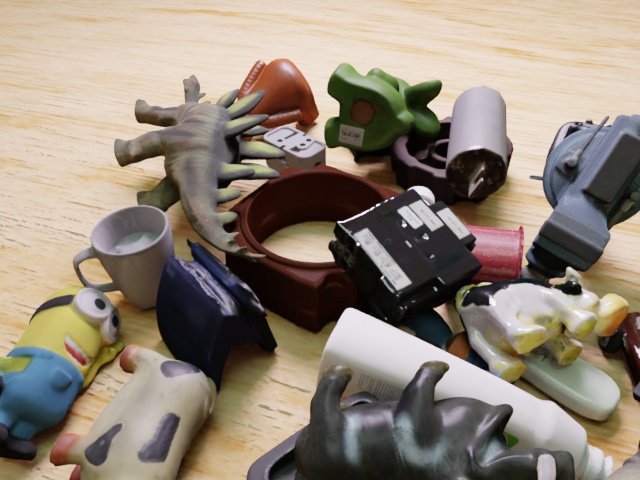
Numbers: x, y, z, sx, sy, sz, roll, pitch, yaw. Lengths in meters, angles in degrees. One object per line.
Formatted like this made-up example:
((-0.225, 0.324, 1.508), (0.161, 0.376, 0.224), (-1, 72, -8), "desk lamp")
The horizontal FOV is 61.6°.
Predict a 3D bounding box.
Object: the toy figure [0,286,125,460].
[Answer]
((-0.267, 0.118, 0.525), (0.089, 0.082, 0.180), (10, 45, 9), "toy figure")

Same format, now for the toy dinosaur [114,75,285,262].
((-0.151, -0.111, 0.686), (0.199, 0.104, 0.472), (-18, 42, 3), "toy dinosaur")

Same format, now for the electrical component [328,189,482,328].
((0.093, 0.014, 0.545), (0.134, 0.058, 0.115), (-22, 64, -27), "electrical component")

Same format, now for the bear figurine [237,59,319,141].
((-0.106, -0.206, 0.890), (0.196, 0.132, 0.120), (-41, 86, -1), "bear figurine")

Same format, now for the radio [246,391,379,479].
((0.048, 0.235, 0.387), (0.131, 0.073, 0.230), (-23, 44, -25), "radio")

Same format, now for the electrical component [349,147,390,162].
((0.099, -0.175, 0.879), (0.119, 0.047, 0.075), (-16, 44, -17), "electrical component")

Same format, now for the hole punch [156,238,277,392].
((-0.116, 0.078, 0.548), (0.092, 0.115, 0.142), (-34, 50, -21), "hole punch")

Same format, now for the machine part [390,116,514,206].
((0.195, -0.121, 0.810), (0.179, 0.056, 0.179), (-2, 41, 1), "machine part")

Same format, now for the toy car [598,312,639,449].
((0.334, 0.141, 0.510), (0.089, 0.053, 0.202), (2, 42, 8), "toy car")

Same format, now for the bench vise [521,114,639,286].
((0.319, -0.042, 0.655), (0.129, 0.223, 0.240), (20, 15, 16), "bench vise")

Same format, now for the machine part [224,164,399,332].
((-0.001, -0.002, 0.654), (0.201, 0.087, 0.201), (26, 49, 27), "machine part")

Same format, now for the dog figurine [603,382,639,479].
((0.242, 0.180, 0.399), (0.172, 0.121, 0.191), (8, 47, 2), "dog figurine")

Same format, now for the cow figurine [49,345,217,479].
((-0.150, 0.187, 0.445), (0.127, 0.085, 0.195), (6, 40, 18), "cow figurine")

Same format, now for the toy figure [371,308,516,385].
((0.125, 0.106, 0.550), (0.155, 0.057, 0.064), (35, 58, 27), "toy figure")

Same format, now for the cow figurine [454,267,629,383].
((0.216, 0.071, 0.528), (0.167, 0.068, 0.098), (-8, 39, -26), "cow figurine")

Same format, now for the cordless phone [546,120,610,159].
((0.442, -0.144, 0.830), (0.147, 0.088, 0.184), (21, 34, 25), "cordless phone")

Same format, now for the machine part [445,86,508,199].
((0.213, -0.135, 0.726), (0.079, 0.079, 0.243), (8, 44, 10), "machine part")

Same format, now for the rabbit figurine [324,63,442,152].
((0.100, -0.207, 0.796), (0.159, 0.121, 0.170), (8, 29, 21), "rabbit figurine")

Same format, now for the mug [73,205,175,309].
((-0.210, 0.031, 0.603), (0.109, 0.107, 0.081), (-25, 46, -19), "mug")

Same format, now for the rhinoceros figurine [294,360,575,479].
((0.077, 0.148, 0.378), (0.190, 0.073, 0.112), (3, 39, 5), "rhinoceros figurine")
